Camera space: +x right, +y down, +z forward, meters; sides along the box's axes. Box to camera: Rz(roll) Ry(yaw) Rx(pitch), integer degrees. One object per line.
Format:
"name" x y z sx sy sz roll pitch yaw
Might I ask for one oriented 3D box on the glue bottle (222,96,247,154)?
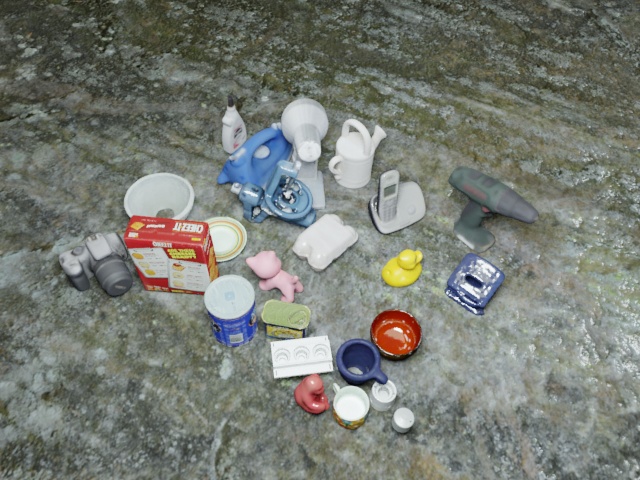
"glue bottle" -0.232 -0.313 1.524 0.037 0.173 0.078 26 58 15

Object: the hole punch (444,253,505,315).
"hole punch" 0.356 0.101 1.319 0.108 0.091 0.101 35 61 19

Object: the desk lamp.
"desk lamp" -0.033 -0.217 1.443 0.118 0.213 0.203 -4 56 -5

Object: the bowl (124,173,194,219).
"bowl" -0.391 -0.082 1.415 0.167 0.075 0.167 2 55 -2

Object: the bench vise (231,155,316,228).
"bench vise" -0.111 -0.111 1.362 0.207 0.220 0.121 -3 55 -5

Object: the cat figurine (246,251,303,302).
"cat figurine" -0.101 0.073 1.298 0.127 0.118 0.067 27 58 15

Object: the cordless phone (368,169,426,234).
"cordless phone" 0.194 -0.111 1.400 0.148 0.185 0.094 -25 60 -18

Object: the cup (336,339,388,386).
"cup" 0.087 0.270 1.185 0.117 0.095 0.092 33 60 19

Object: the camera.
"camera" -0.496 0.062 1.294 0.143 0.101 0.136 -29 61 -21

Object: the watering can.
"watering can" 0.094 -0.236 1.476 0.100 0.194 0.173 26 58 14

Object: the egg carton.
"egg carton" 0.013 0.005 1.380 0.107 0.069 0.150 39 62 21

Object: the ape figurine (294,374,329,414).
"ape figurine" -0.014 0.304 1.158 0.076 0.092 0.078 10 55 4

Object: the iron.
"iron" -0.152 -0.233 1.492 0.118 0.141 0.259 32 60 18

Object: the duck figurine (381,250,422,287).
"duck figurine" 0.196 0.059 1.343 0.105 0.086 0.077 -22 59 -17

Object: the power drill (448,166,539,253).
"power drill" 0.396 -0.066 1.366 0.076 0.208 0.229 -36 64 -24
